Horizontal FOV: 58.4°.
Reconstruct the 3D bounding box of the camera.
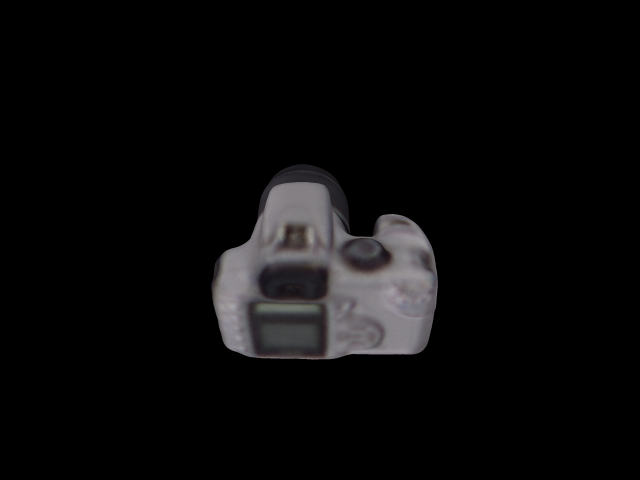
[{"bbox_3d":[0.004,0.001,0.400,0.143,0.101,0.136,0,43,0],"label":"camera"}]
